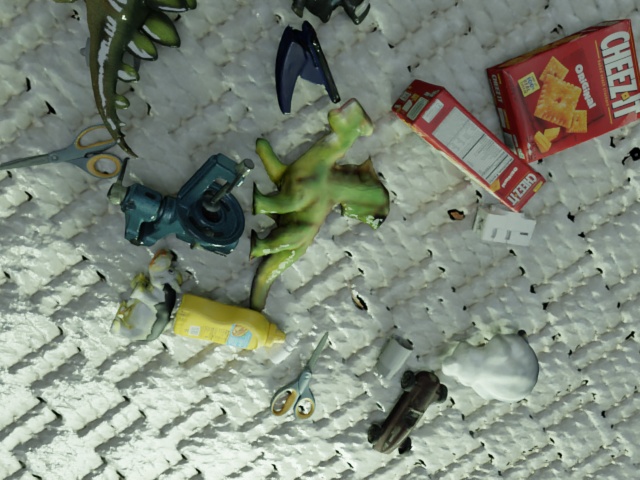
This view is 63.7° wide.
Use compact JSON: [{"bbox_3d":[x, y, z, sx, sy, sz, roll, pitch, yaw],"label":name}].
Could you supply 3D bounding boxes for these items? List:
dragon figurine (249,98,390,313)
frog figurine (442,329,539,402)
[{"bbox_3d":[0.003,-0.043,0.850,0.243,0.125,0.401,-1,125,-11],"label":"dragon figurine"},{"bbox_3d":[0.314,0.234,0.951,0.159,0.125,0.134,3,128,-18],"label":"frog figurine"}]
